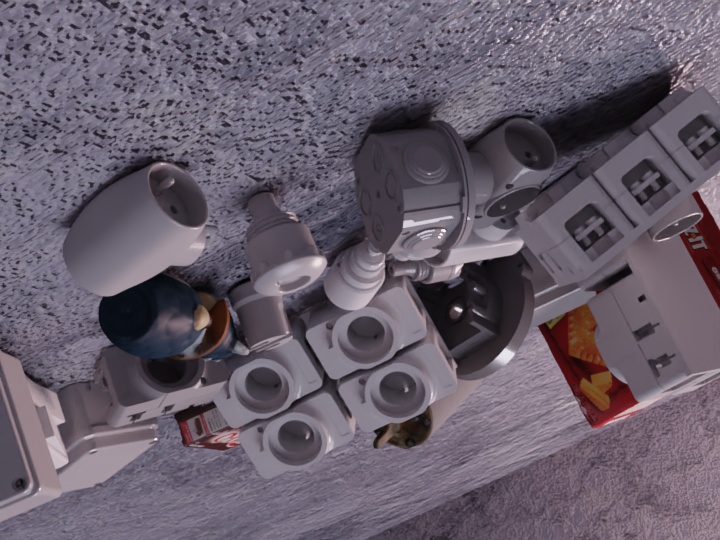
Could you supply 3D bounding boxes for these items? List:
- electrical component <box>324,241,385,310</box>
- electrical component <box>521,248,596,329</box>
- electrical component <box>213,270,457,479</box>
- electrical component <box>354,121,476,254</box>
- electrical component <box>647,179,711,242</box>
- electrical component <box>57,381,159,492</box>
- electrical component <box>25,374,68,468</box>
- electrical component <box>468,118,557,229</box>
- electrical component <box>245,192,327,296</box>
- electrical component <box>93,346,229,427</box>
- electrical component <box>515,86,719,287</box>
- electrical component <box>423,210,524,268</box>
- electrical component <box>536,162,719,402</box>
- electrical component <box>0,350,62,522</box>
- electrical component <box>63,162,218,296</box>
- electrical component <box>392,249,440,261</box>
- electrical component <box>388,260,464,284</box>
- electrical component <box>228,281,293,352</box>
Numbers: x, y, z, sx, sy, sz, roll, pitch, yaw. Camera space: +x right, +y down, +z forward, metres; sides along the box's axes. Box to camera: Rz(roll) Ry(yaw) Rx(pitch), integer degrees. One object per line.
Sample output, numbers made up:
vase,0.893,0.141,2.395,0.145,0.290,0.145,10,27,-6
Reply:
electrical component,0.000,0.000,0.816,0.040,0.040,0.078,-14,159,-26
electrical component,0.166,0.017,1.032,0.113,0.057,0.078,-26,161,7
electrical component,-0.024,0.089,0.907,0.186,0.105,0.060,-27,-164,11
electrical component,0.034,-0.050,0.660,0.051,0.080,0.080,-9,158,-22
electrical component,0.248,-0.074,0.845,0.079,0.077,0.044,-29,161,16
electrical component,-0.232,0.142,0.907,0.078,0.057,0.113,-2,152,-48
electrical component,-0.257,0.121,0.812,0.061,0.061,0.096,-21,161,-8
electrical component,0.082,-0.063,0.733,0.079,0.044,0.077,-10,158,-34
electrical component,-0.052,-0.018,0.670,0.048,0.062,0.048,-21,161,-7
electrical component,-0.155,0.081,0.841,0.089,0.050,0.055,-12,159,-29
electrical component,0.190,-0.061,0.772,0.150,0.061,0.089,-38,177,-4
electrical component,0.094,-0.036,0.821,0.077,0.043,0.079,-9,157,-35
electrical component,0.225,0.009,0.876,0.105,0.186,0.060,-1,152,-48
electrical component,-0.273,0.121,0.723,0.109,0.108,0.056,-23,164,-1
electrical component,-0.115,-0.021,0.616,0.077,0.043,0.079,-34,159,29
electrical component,0.043,-0.028,0.786,0.043,0.043,0.062,-12,160,-31
electrical component,0.052,-0.005,0.872,0.061,0.035,0.035,-11,158,-27
electrical component,-0.074,0.034,0.809,0.040,0.046,0.040,-18,164,-5
